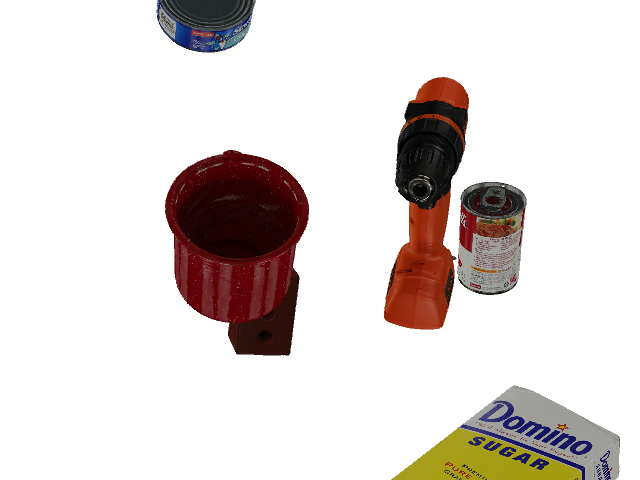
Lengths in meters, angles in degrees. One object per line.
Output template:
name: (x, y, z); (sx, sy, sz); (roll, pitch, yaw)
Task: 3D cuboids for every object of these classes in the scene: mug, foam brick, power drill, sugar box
mug: (-0.059, -0.007, 0.727); (0.093, 0.117, 0.081); (-3, -37, -9)
foam brick: (-0.053, 0.060, 0.983); (0.053, 0.078, 0.051); (3, 13, -14)
power drill: (0.088, -0.022, 0.882); (0.057, 0.188, 0.184); (9, 31, 10)
sugar box: (0.111, 0.170, 0.714); (0.176, 0.048, 0.093); (-33, 39, -31)

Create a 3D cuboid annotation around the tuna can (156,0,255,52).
tuna can: (-0.102, -0.208, 0.942); (0.086, 0.086, 0.034); (0, -31, -12)

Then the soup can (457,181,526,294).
soup can: (0.181, -0.002, 1.132); (0.068, 0.102, 0.068); (-2, 35, 1)
